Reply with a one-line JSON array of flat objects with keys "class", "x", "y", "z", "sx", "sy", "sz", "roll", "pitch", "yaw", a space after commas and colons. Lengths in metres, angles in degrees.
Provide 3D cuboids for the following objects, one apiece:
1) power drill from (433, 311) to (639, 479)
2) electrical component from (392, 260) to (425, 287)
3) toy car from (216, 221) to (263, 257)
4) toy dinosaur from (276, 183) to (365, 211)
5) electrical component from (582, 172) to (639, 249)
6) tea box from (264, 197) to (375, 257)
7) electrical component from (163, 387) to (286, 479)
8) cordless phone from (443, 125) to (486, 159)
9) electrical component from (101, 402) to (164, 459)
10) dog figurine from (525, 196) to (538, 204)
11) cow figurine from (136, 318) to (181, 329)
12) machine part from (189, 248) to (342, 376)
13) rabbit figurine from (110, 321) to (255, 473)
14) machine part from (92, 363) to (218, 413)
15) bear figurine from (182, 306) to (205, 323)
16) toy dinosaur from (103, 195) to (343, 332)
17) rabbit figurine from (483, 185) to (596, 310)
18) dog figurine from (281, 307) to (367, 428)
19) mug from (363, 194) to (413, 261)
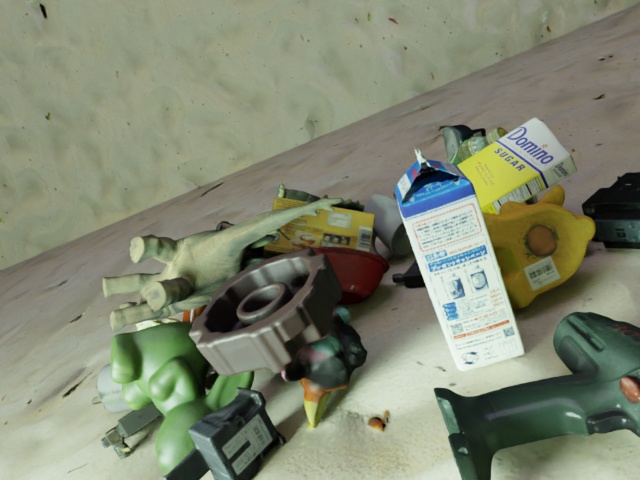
[{"class": "power drill", "x": 0.198, "y": 0.136, "z": 0.402, "sx": 0.207, "sy": 0.086, "sz": 0.232, "roll": -26, "pitch": 15, "yaw": 7}, {"class": "electrical component", "x": 0.157, "y": 0.046, "z": 0.812, "sx": 0.094, "sy": 0.021, "sz": 0.063, "roll": -11, "pitch": 21, "yaw": 38}, {"class": "toy car", "x": -0.120, "y": 0.023, "z": 1.001, "sx": 0.089, "sy": 0.202, "sz": 0.053, "roll": 18, "pitch": 76, "yaw": 29}, {"class": "toy dinosaur", "x": 0.001, "y": -0.038, "z": 1.106, "sx": 0.192, "sy": 0.131, "sz": 0.405, "roll": 14, "pitch": 7, "yaw": -1}, {"class": "electrical component", "x": 0.409, "y": -0.039, "z": 0.680, "sx": 0.134, "sy": 0.058, "sz": 0.115, "roll": -34, "pitch": 18, "yaw": -30}, {"class": "tea box", "x": -0.002, "y": -0.003, "z": 0.881, "sx": 0.170, "sy": 0.098, "sz": 0.068, "roll": 11, "pitch": -21, "yaw": 0}, {"class": "electrical component", "x": -0.101, "y": 0.216, "z": 0.556, "sx": 0.048, "sy": 0.074, "sz": 0.119, "roll": -5, "pitch": 21, "yaw": 48}, {"class": "cordless phone", "x": 0.238, "y": -0.148, "z": 1.066, "sx": 0.184, "sy": 0.146, "sz": 0.089, "roll": -2, "pitch": 19, "yaw": 46}, {"class": "electrical component", "x": -0.235, "y": 0.244, "z": 0.709, "sx": 0.102, "sy": 0.045, "sz": 0.078, "roll": -31, "pitch": -10, "yaw": -30}, {"class": "dog figurine", "x": 0.240, "y": -0.061, "z": 0.856, "sx": 0.191, "sy": 0.121, "sz": 0.172, "roll": -16, "pitch": 19, "yaw": 26}, {"class": "cow figurine", "x": -0.274, "y": 0.175, "z": 0.906, "sx": 0.068, "sy": 0.098, "sz": 0.167, "roll": 14, "pitch": -7, "yaw": -31}, {"class": "machine part", "x": -0.059, "y": 0.080, "z": 0.613, "sx": 0.179, "sy": 0.056, "sz": 0.179, "roll": -24, "pitch": 23, "yaw": 10}, {"class": "rabbit figurine", "x": -0.160, "y": 0.194, "z": 0.646, "sx": 0.159, "sy": 0.121, "sz": 0.170, "roll": -10, "pitch": 51, "yaw": -23}, {"class": "machine part", "x": -0.234, "y": 0.196, "z": 0.782, "sx": 0.243, "sy": 0.079, "sz": 0.079, "roll": -19, "pitch": 18, "yaw": 18}, {"class": "bear figurine", "x": -0.131, "y": 0.090, "z": 0.943, "sx": 0.196, "sy": 0.131, "sz": 0.120, "roll": 7, "pitch": 13, "yaw": 13}, {"class": "toy dinosaur", "x": -0.168, "y": 0.039, "z": 0.766, "sx": 0.198, "sy": 0.105, "sz": 0.471, "roll": -7, "pitch": -14, "yaw": -44}, {"class": "rabbit figurine", "x": 0.256, "y": -0.004, "z": 0.686, "sx": 0.162, "sy": 0.122, "sz": 0.173, "roll": -34, "pitch": -2, "yaw": -5}, {"class": "dog figurine", "x": -0.034, "y": 0.134, "z": 0.669, "sx": 0.192, "sy": 0.108, "sz": 0.219, "roll": -19, "pitch": 21, "yaw": 12}, {"class": "mug", "x": 0.121, "y": -0.024, "z": 0.933, "sx": 0.081, "sy": 0.109, "sz": 0.107, "roll": 6, "pitch": 29, "yaw": -37}]
